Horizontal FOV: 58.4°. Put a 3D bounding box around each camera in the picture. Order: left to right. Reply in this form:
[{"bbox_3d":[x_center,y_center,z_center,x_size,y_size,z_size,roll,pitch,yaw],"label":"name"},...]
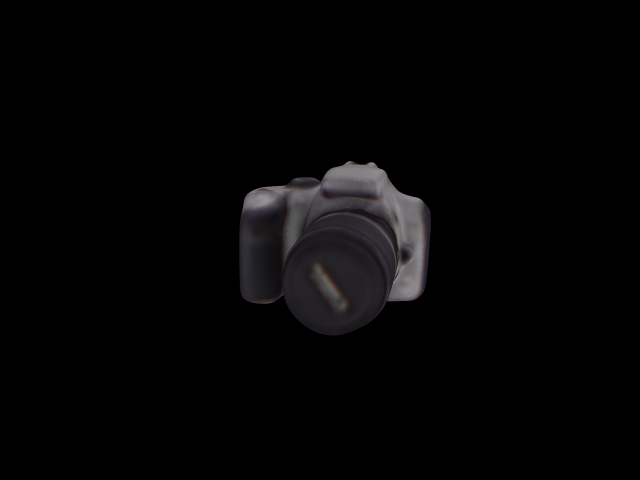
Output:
[{"bbox_3d":[0.004,0.001,0.400,0.143,0.101,0.137,3,16,11],"label":"camera"}]
